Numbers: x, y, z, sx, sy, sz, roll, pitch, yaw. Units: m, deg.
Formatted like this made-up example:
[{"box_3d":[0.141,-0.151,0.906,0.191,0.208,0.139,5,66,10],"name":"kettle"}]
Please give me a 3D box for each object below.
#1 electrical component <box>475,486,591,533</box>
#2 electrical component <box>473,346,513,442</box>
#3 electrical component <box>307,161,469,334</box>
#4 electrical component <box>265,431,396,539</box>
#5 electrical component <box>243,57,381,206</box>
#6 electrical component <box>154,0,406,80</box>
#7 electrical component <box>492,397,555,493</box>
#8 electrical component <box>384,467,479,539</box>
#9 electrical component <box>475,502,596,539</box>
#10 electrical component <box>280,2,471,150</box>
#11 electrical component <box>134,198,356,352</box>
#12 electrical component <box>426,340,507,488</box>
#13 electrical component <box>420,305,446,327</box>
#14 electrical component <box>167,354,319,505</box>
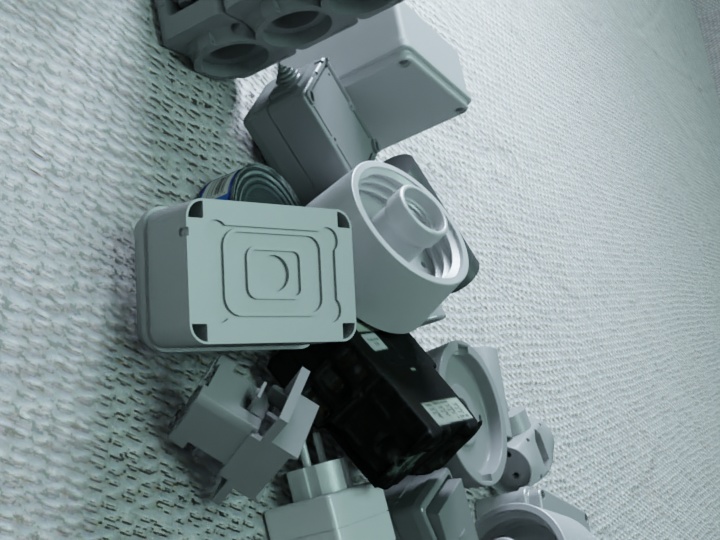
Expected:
[{"box_3d":[0.149,0.231,0.892,0.113,0.057,0.078,35,43,-49],"name":"electrical component"},{"box_3d":[0.090,0.102,0.881,0.079,0.043,0.077,27,50,-54],"name":"electrical component"},{"box_3d":[0.022,-0.021,0.686,0.108,0.060,0.108,32,34,-25],"name":"electrical component"},{"box_3d":[-0.022,0.135,0.644,0.066,0.047,0.076,4,69,-61],"name":"electrical component"},{"box_3d":[-0.039,-0.098,0.748,0.096,0.061,0.061,58,29,-25],"name":"electrical component"},{"box_3d":[-0.046,-0.181,0.688,0.089,0.150,0.061,12,62,-60],"name":"electrical component"},{"box_3d":[0.133,0.144,0.934,0.077,0.043,0.079,-26,96,-63],"name":"electrical component"},{"box_3d":[0.048,0.190,0.724,0.096,0.061,0.062,67,27,-8],"name":"electrical component"},{"box_3d":[0.119,0.224,0.791,0.060,0.108,0.108,34,44,-41],"name":"electrical component"},{"box_3d":[0.012,-0.144,0.822,0.109,0.109,0.056,26,48,-55],"name":"electrical component"},{"box_3d":[-0.063,0.005,0.593,0.113,0.057,0.078,2,82,-41],"name":"electrical component"},{"box_3d":[0.058,0.111,0.795,0.108,0.060,0.108,39,42,-47],"name":"electrical component"},{"box_3d":[0.039,0.017,0.838,0.045,0.045,0.055,-1,74,-62],"name":"electrical component"},{"box_3d":[-0.064,0.082,0.571,0.064,0.081,0.042,33,35,-8],"name":"electrical component"}]
